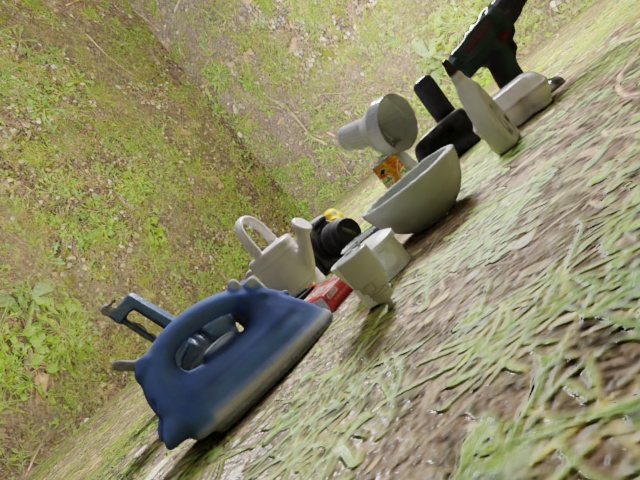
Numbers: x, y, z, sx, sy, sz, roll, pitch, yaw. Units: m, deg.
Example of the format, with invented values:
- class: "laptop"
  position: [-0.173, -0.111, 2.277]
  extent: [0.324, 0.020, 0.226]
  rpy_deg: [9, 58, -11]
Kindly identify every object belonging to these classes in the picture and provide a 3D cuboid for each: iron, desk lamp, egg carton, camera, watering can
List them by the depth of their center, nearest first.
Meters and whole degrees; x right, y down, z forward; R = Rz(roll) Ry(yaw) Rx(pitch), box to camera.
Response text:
- class: "iron"
  position: [-0.115, 0.127, 0.703]
  extent: [0.259, 0.141, 0.118]
  rpy_deg: [-42, 5, -24]
- class: "egg carton"
  position: [0.345, -0.242, 1.036]
  extent: [0.150, 0.069, 0.107]
  rpy_deg: [-38, 5, 25]
- class: "watering can"
  position: [-0.080, 0.027, 1.070]
  extent: [0.173, 0.194, 0.101]
  rpy_deg: [-39, 5, 4]
- class: "camera"
  position: [0.011, 0.004, 1.159]
  extent: [0.143, 0.101, 0.136]
  rpy_deg: [-42, 5, -31]
- class: "desk lamp"
  position: [0.142, -0.185, 1.230]
  extent: [0.118, 0.213, 0.203]
  rpy_deg: [-43, 6, -34]

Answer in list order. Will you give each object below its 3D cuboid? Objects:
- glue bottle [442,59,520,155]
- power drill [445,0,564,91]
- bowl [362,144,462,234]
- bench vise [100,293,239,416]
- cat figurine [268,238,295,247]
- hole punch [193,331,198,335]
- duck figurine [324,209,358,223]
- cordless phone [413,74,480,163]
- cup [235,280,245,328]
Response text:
- class: "glue bottle"
  position: [0.250, -0.218, 0.909]
  extent: [0.037, 0.173, 0.078]
  rpy_deg: [-36, 6, 36]
- class: "power drill"
  position: [0.371, -0.361, 1.113]
  extent: [0.229, 0.208, 0.076]
  rpy_deg: [-39, 5, 14]
- class: "bowl"
  position: [0.146, -0.059, 0.831]
  extent: [0.167, 0.075, 0.167]
  rpy_deg: [-39, 4, 4]
- class: "bench vise"
  position: [-0.242, 0.157, 0.955]
  extent: [0.208, 0.220, 0.121]
  rpy_deg: [-44, 6, -40]
- class: "cat figurine"
  position: [-0.096, 0.058, 1.398]
  extent: [0.128, 0.118, 0.067]
  rpy_deg: [-40, 5, 2]
- class: "hole punch"
  position: [-0.249, 0.227, 1.154]
  extent: [0.101, 0.091, 0.109]
  rpy_deg: [-35, 7, 47]
- class: "duck figurine"
  position: [0.045, -0.040, 1.417]
  extent: [0.077, 0.086, 0.104]
  rpy_deg: [-39, 5, 10]
- class: "cordless phone"
  position: [0.246, -0.256, 1.259]
  extent: [0.147, 0.185, 0.094]
  rpy_deg: [-40, 5, -7]
- class: "cup"
  position: [-0.180, 0.154, 1.283]
  extent: [0.092, 0.095, 0.117]
  rpy_deg: [-42, 5, -30]
